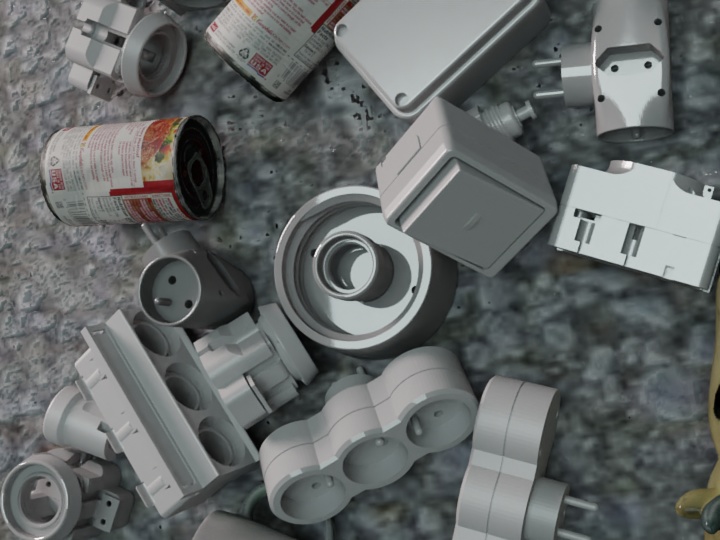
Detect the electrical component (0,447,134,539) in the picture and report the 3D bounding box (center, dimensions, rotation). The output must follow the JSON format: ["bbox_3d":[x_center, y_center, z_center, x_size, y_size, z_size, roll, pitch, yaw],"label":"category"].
[{"bbox_3d":[-0.199,0.150,0.712,0.078,0.057,0.058,19,92,20],"label":"electrical component"}]

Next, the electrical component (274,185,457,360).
[{"bbox_3d":[0.000,0.000,0.652,0.108,0.060,0.108,-2,84,17],"label":"electrical component"}]

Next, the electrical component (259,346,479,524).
[{"bbox_3d":[0.000,0.089,0.652,0.138,0.052,0.073,-32,40,9],"label":"electrical component"}]

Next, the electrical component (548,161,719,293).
[{"bbox_3d":[0.160,-0.027,0.606,0.089,0.050,0.055,17,92,19],"label":"electrical component"}]

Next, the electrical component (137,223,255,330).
[{"bbox_3d":[-0.112,0.002,0.684,0.043,0.077,0.079,-40,74,12],"label":"electrical component"}]

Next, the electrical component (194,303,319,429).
[{"bbox_3d":[-0.063,0.057,0.668,0.057,0.078,0.058,-32,119,-5],"label":"electrical component"}]

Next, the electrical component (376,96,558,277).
[{"bbox_3d":[0.065,-0.041,0.611,0.061,0.096,0.061,-48,29,29],"label":"electrical component"}]

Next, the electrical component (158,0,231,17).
[{"bbox_3d":[-0.109,-0.209,0.720,0.081,0.042,0.063,-2,81,18],"label":"electrical component"}]

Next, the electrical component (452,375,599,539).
[{"bbox_3d":[0.097,0.135,0.613,0.074,0.052,0.138,12,89,20],"label":"electrical component"}]

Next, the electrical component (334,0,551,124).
[{"bbox_3d":[0.050,-0.149,0.652,0.113,0.057,0.078,-42,74,11],"label":"electrical component"}]

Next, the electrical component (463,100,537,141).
[{"bbox_3d":[0.069,-0.079,0.648,0.078,0.040,0.040,-26,78,16],"label":"electrical component"}]

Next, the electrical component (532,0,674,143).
[{"bbox_3d":[0.140,-0.114,0.624,0.079,0.043,0.077,-3,84,18],"label":"electrical component"}]

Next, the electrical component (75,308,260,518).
[{"bbox_3d":[-0.126,0.089,0.684,0.063,0.079,0.121,-42,73,28],"label":"electrical component"}]

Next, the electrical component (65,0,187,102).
[{"bbox_3d":[-0.154,-0.149,0.722,0.057,0.058,0.078,24,93,22],"label":"electrical component"}]

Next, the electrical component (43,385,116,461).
[{"bbox_3d":[-0.181,0.103,0.720,0.046,0.040,0.040,19,92,15],"label":"electrical component"}]
